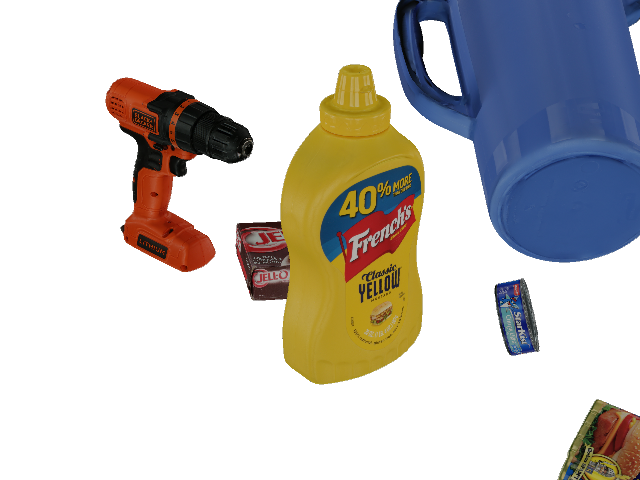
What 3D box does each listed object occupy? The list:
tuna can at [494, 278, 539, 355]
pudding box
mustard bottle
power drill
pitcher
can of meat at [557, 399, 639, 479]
[{"bbox_3d":[0.225,0.088,1.225,0.034,0.086,0.086,-12,-3,15],"label":"tuna can"},{"bbox_3d":[-0.014,0.015,0.950,0.113,0.039,0.090,-1,27,-13],"label":"pudding box"},{"bbox_3d":[0.021,-0.012,0.643,0.096,0.192,0.058,-20,34,-32],"label":"mustard bottle"},{"bbox_3d":[-0.147,-0.064,1.116,0.185,0.188,0.057,26,36,31],"label":"power drill"},{"bbox_3d":[0.148,-0.105,0.738,0.149,0.243,0.144,-32,-53,29],"label":"pitcher"},{"bbox_3d":[0.226,0.173,0.786,0.084,0.057,0.101,22,40,22],"label":"can of meat"}]
